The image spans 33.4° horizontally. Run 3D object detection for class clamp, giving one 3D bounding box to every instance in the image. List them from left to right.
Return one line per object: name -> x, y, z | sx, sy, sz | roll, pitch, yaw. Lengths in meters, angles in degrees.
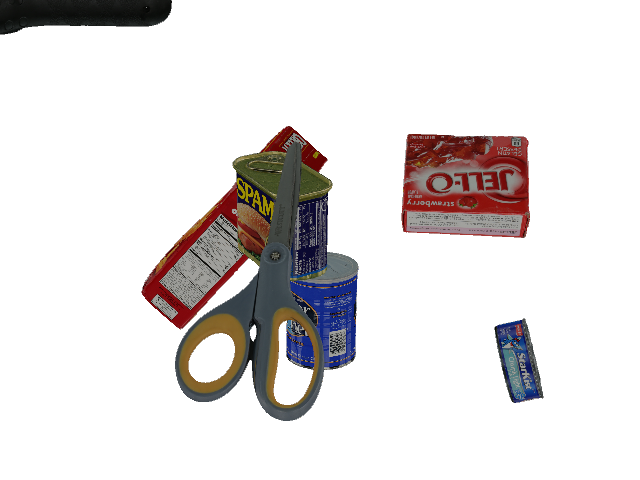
clamp -> -0.177, -0.140, 0.602 | 0.171, 0.039, 0.120 | -7, 23, -14

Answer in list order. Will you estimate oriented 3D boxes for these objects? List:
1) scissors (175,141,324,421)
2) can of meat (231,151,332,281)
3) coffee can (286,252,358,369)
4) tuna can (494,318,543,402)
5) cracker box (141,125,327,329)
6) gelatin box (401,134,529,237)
scissors -> -0.046, 0.022, 0.657 | 0.096, 0.202, 0.016 | -10, -36, -1
can of meat -> -0.034, -0.021, 0.934 | 0.057, 0.084, 0.102 | -15, 30, -28
coffee can -> 0.002, 0.099, 1.524 | 0.103, 0.140, 0.103 | 0, 21, 0
tuna can -> 0.210, 0.128, 1.132 | 0.034, 0.086, 0.086 | -13, -3, 11
cracker box -> -0.100, -0.018, 1.229 | 0.214, 0.072, 0.164 | -46, 7, 26
gelatin box -> 0.104, -0.041, 0.765 | 0.089, 0.073, 0.030 | 2, -37, 7
